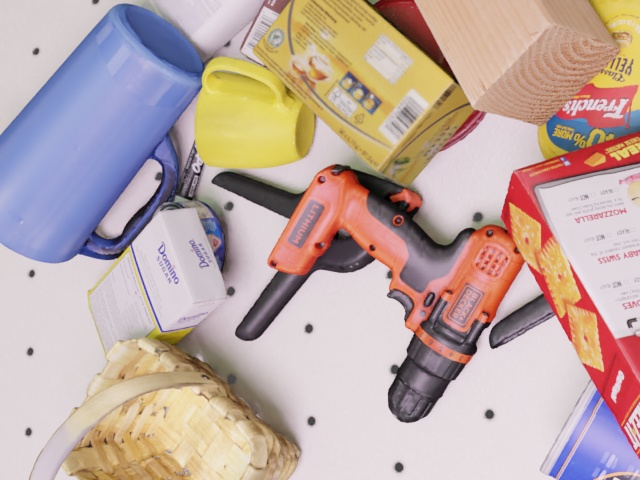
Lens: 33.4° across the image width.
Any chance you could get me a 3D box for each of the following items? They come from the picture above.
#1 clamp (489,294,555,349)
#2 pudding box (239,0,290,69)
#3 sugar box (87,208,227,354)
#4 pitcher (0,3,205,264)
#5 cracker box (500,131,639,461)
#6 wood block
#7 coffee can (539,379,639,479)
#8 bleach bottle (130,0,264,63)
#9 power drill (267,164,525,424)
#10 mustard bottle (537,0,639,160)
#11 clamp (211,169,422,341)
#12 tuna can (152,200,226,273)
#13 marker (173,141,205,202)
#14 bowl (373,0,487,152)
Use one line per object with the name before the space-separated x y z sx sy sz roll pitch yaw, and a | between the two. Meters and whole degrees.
clamp | 0.208 0.039 0.839 0.120 0.039 0.171 20 91 18
pudding box | -0.014 -0.201 0.971 0.039 0.089 0.113 36 100 30
sugar box | -0.154 0.051 0.988 0.177 0.048 0.093 -38 67 44
pitcher | -0.211 -0.096 1.013 0.243 0.149 0.145 -45 65 22
cracker box | 0.245 0.027 0.730 0.164 0.072 0.214 -18 60 -11
wood block | 0.136 -0.202 0.847 0.091 0.090 0.206 -46 52 35
coffee can | 0.241 0.155 0.750 0.140 0.102 0.103 30 96 17
bleach bottle | -0.165 -0.202 1.065 0.251 0.068 0.102 -36 78 20
power drill | 0.053 0.037 0.889 0.188 0.057 0.184 31 102 9
mustard bottle | 0.226 -0.100 0.843 0.096 0.058 0.191 23 93 33
clamp | -0.006 0.001 0.962 0.210 0.036 0.164 -10 79 29
tuna can | -0.125 0.005 1.008 0.086 0.033 0.086 12 105 50
marker | -0.119 -0.084 1.048 0.020 0.020 0.121 19 90 29
bowl | 0.076 -0.156 0.935 0.162 0.055 0.162 -5 80 28
